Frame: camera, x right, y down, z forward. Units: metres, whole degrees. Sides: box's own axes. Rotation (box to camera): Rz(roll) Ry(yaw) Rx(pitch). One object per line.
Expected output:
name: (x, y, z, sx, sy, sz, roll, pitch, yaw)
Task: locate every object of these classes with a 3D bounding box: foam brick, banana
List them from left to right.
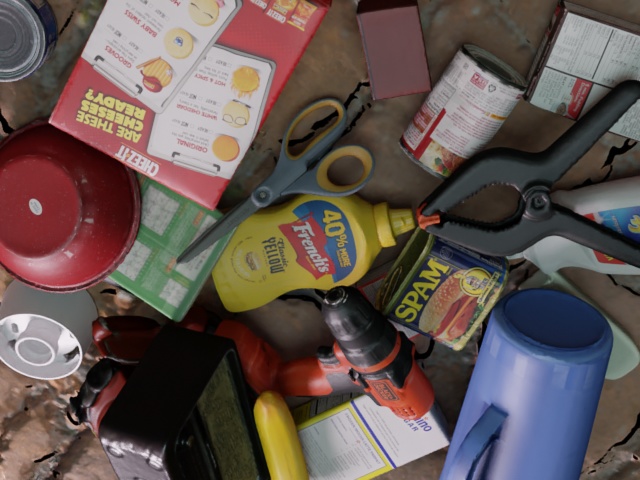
banana: (-0.032, 0.209, 1.026, 0.037, 0.070, 0.198, -19, 119, -10)
foam brick: (0.063, -0.166, 0.905, 0.051, 0.053, 0.078, -9, 115, 9)

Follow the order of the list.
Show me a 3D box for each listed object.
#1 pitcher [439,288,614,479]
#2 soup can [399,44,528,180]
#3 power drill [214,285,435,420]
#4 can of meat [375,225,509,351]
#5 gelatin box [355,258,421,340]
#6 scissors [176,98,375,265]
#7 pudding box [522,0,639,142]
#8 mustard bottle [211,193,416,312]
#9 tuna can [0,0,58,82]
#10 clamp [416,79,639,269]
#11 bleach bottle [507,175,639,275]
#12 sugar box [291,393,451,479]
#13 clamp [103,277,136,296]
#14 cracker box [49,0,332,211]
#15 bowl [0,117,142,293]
pitcher: (0.184, 0.173, 0.985, 0.145, 0.149, 0.243, 6, 122, -2)
soup can: (0.123, -0.109, 0.918, 0.068, 0.068, 0.102, 29, 113, -9)
power drill: (-0.006, 0.107, 0.982, 0.188, 0.057, 0.184, -4, 139, 31)
can of meat: (0.110, 0.041, 0.960, 0.084, 0.057, 0.102, 25, 118, -10)
gelatin box: (0.089, 0.051, 1.017, 0.089, 0.030, 0.073, -28, 109, 15)
scissors: (-0.030, -0.033, 0.944, 0.096, 0.016, 0.202, 36, 87, 2)
pudding box: (0.240, -0.143, 0.909, 0.113, 0.039, 0.090, 17, 114, -6)
mustard bottle: (-0.007, 0.001, 0.984, 0.192, 0.058, 0.096, -13, 100, 10)
tuna can: (-0.276, -0.183, 0.934, 0.086, 0.033, 0.086, 2, 115, 4)
clamp: (0.189, -0.029, 0.902, 0.210, 0.036, 0.164, -17, 105, 5)
bleach bottle: (0.288, -0.008, 0.957, 0.251, 0.068, 0.102, -9, 115, 11)
sugar box: (0.034, 0.196, 1.081, 0.176, 0.048, 0.093, -27, 110, 13)
clamp: (-0.227, -0.005, 1.012, 0.171, 0.039, 0.120, 4, 99, 4)
cracker box: (-0.110, -0.158, 0.912, 0.164, 0.072, 0.214, 29, 115, -8)
bowl: (-0.244, -0.030, 0.951, 0.162, 0.055, 0.162, 1, 94, 11)
